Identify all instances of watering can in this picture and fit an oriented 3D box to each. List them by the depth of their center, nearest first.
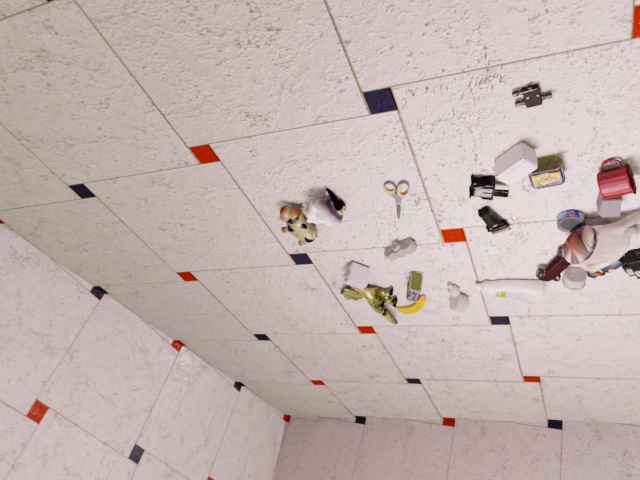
[{"bbox_3d":[0.930,-0.012,1.655,0.224,0.106,0.339,0,138,-15],"label":"watering can"}]

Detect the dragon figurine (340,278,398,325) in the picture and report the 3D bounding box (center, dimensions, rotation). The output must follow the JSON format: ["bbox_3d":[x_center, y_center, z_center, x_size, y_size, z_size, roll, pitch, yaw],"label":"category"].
[{"bbox_3d":[0.210,0.263,2.316,0.244,0.124,0.401,15,150,28],"label":"dragon figurine"}]

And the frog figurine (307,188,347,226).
[{"bbox_3d":[0.006,-0.093,1.842,0.157,0.125,0.136,-33,145,31],"label":"frog figurine"}]
